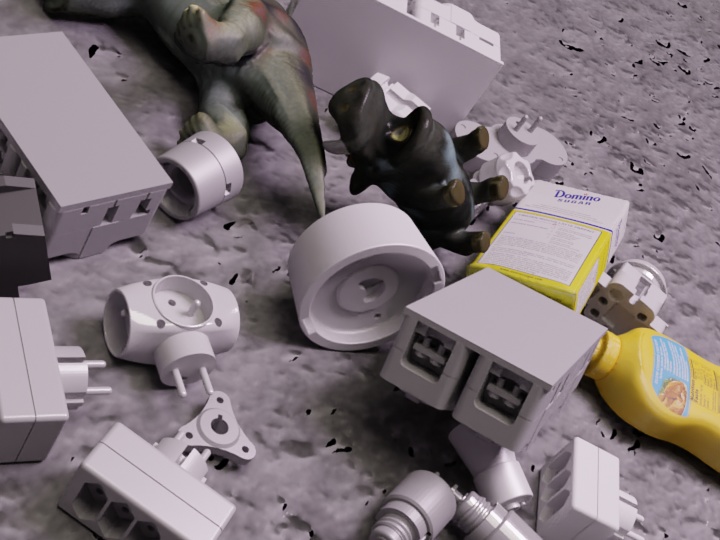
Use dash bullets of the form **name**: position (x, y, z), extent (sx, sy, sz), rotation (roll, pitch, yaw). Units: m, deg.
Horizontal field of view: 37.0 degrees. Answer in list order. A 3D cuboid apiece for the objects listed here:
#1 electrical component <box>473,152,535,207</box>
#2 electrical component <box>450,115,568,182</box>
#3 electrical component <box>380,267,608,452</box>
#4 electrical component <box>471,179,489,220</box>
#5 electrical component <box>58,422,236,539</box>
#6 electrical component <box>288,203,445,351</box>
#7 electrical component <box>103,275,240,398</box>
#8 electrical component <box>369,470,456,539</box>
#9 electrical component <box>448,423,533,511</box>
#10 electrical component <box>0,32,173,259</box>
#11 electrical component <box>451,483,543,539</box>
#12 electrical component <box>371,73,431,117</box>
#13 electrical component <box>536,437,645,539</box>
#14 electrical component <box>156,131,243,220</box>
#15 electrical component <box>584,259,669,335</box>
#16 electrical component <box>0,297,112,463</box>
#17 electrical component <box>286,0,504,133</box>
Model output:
- **electrical component**: position (0.121, -0.077, 0.965), extent (0.043, 0.062, 0.043), rotation (20, 61, -39)
- **electrical component**: position (0.144, -0.118, 1.013), extent (0.138, 0.073, 0.052), rotation (-1, 52, -37)
- **electrical component**: position (0.099, 0.061, 0.766), extent (0.105, 0.060, 0.186), rotation (28, 18, 17)
- **electrical component**: position (0.081, -0.068, 0.941), extent (0.055, 0.045, 0.045), rotation (45, 40, 10)
- **electrical component**: position (-0.112, 0.122, 0.613), extent (0.083, 0.047, 0.075), rotation (36, 39, -1)
- **electrical component**: position (0.000, 0.000, 0.771), extent (0.108, 0.108, 0.060), rotation (7, 42, -31)
- **electrical component**: position (-0.115, 0.047, 0.687), extent (0.077, 0.044, 0.079), rotation (0, 51, -36)
- **electrical component**: position (0.029, 0.160, 0.684), extent (0.040, 0.040, 0.078), rotation (45, 40, 10)
- **electrical component**: position (0.094, 0.138, 0.753), extent (0.044, 0.044, 0.065), rotation (0, 56, -36)
- **electrical component**: position (-0.212, -0.085, 0.732), extent (0.089, 0.061, 0.150), rotation (-19, 64, -45)
- **electrical component**: position (0.088, 0.174, 0.713), extent (0.078, 0.040, 0.040), rotation (44, 40, 9)
- **electrical component**: position (0.021, -0.138, 0.957), extent (0.057, 0.058, 0.078), rotation (40, 39, 0)
- **electrical component**: position (0.172, 0.171, 0.772), extent (0.077, 0.047, 0.065), rotation (28, 40, -10)
- **electrical component**: position (-0.121, -0.068, 0.788), extent (0.055, 0.055, 0.047), rotation (43, 44, 8)
- **electrical component**: position (0.239, 0.026, 0.955), extent (0.078, 0.058, 0.057), rotation (41, 42, 5)
- **electrical component**: position (-0.181, 0.062, 0.621), extent (0.076, 0.047, 0.083), rotation (3, 50, -34)
- **electrical component**: position (0.024, -0.205, 0.986), extent (0.186, 0.105, 0.060), rotation (23, 41, -15)
